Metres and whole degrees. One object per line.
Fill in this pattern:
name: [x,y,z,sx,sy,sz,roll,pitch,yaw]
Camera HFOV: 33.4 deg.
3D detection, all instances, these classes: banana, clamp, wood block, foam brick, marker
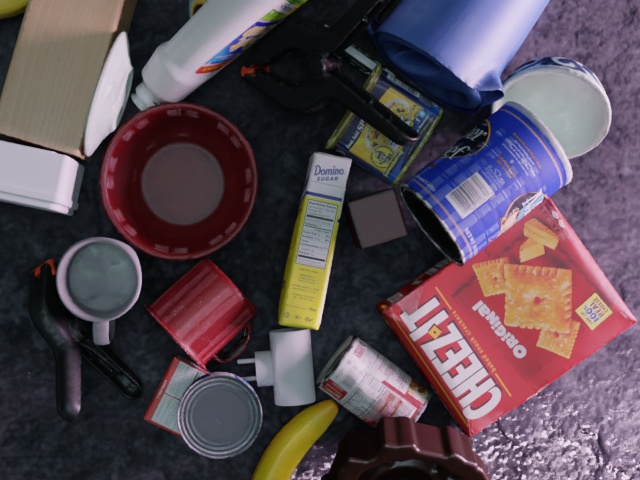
banana: [-0.038,0.256,1.124,0.069,0.037,0.198,16,89,-8]
clamp: [0.009,-0.185,1.061,0.210,0.036,0.164,11,107,35]
wood block: [-0.253,-0.192,1.083,0.091,0.090,0.206,16,89,-3]
foam brick: [0.056,-0.022,1.106,0.053,0.078,0.051,-17,92,-1]
clamp: [-0.253,0.103,1.078,0.039,0.120,0.171,-33,88,19]
marker: [0.050,-0.186,1.133,0.121,0.020,0.020,35,89,-3]

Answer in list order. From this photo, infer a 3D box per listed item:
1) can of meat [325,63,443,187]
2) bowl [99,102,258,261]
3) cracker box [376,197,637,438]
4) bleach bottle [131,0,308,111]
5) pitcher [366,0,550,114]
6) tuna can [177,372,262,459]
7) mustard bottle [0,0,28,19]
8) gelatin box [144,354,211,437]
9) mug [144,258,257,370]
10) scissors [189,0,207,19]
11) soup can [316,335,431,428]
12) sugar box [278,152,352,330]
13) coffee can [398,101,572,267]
can of meat: [0.068,-0.118,1.108,0.084,0.057,0.102,32,105,-5]
bowl: [-0.144,-0.059,1.106,0.162,0.055,0.162,0,90,-3]
cracker box: [0.193,0.077,1.116,0.213,0.072,0.164,-35,91,-2]
bleach bottle: [-0.090,-0.217,1.076,0.251,0.102,0.068,-39,87,18]
pitcher: [0.165,-0.265,1.093,0.149,0.145,0.243,37,85,-15]
tuna can: [-0.102,0.178,1.090,0.086,0.034,0.086,0,90,-5]
mustard bottle: [-0.387,-0.240,1.091,0.191,0.058,0.096,-33,96,-2]
gelatin box: [-0.129,0.173,1.121,0.089,0.030,0.073,27,88,-4]
mug: [-0.113,0.080,1.099,0.081,0.093,0.117,-43,123,-7]
scissors: [-0.125,-0.290,1.124,0.096,0.016,0.202,-25,93,1]
soup can: [0.055,0.155,1.111,0.102,0.068,0.068,37,88,-2]
sugar box: [-0.008,0.001,1.095,0.048,0.093,0.176,9,89,-4]
coffee can: [0.164,-0.056,1.063,0.140,0.103,0.103,-38,92,-5]
